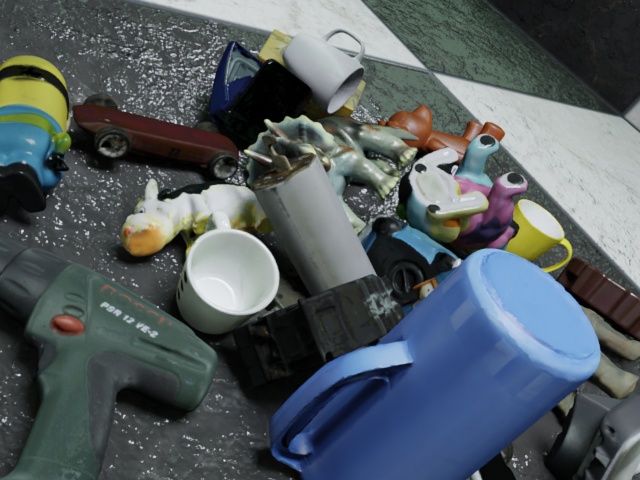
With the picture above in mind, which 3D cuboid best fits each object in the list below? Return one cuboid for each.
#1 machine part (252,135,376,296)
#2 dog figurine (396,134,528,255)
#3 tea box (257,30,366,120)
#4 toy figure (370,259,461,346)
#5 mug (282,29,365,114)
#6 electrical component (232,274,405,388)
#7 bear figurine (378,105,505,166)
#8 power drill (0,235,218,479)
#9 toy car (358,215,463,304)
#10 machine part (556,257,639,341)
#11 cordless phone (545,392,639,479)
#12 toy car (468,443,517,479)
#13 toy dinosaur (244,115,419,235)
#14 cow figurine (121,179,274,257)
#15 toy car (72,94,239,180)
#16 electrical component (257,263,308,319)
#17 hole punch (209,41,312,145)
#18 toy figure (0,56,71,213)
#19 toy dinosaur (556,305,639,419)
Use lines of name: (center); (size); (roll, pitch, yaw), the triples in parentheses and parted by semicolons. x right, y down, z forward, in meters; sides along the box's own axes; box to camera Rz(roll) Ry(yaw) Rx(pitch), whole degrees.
machine part: (-0.001, -0.002, 0.571); (0.243, 0.079, 0.079); (61, 31, -20)
dog figurine: (0.194, -0.021, 0.740); (0.192, 0.219, 0.109); (-21, 54, -10)
tea box: (-0.025, -0.248, 0.870); (0.169, 0.098, 0.068); (26, 63, -9)
toy figure: (0.111, 0.082, 0.562); (0.064, 0.154, 0.058); (46, 35, 14)
mug: (0.006, -0.256, 0.774); (0.107, 0.109, 0.081); (40, 19, 7)
electrical component: (-0.008, 0.083, 0.486); (0.115, 0.134, 0.058); (-10, 76, -47)
bear figurine: (0.216, -0.199, 0.996); (0.196, 0.132, 0.120); (32, 7, -9)
power drill: (-0.197, 0.101, 0.376); (0.232, 0.086, 0.207); (27, 29, -15)
toy car: (0.114, 0.045, 0.666); (0.162, 0.109, 0.103); (40, 12, 27)
machine part: (0.455, 0.098, 0.843); (0.179, 0.056, 0.179); (36, 10, -7)
cordless phone: (0.294, 0.249, 0.507); (0.089, 0.146, 0.184); (12, 25, 3)
toy car: (0.164, 0.250, 0.497); (0.073, 0.056, 0.202); (14, 42, -35)
toy dinosaur: (0.025, -0.122, 0.771); (0.192, 0.131, 0.405); (36, 30, 1)
cow figurine: (-0.136, -0.029, 0.570); (0.167, 0.068, 0.098); (-2, 43, -43)
toy car: (-0.190, -0.117, 0.642); (0.202, 0.053, 0.089); (5, 40, -40)
electrical component: (-0.043, 0.058, 0.581); (0.063, 0.021, 0.094); (47, 37, 16)
hole punch: (-0.092, -0.197, 0.743); (0.092, 0.115, 0.142); (41, 11, 28)
toy figure: (-0.285, -0.107, 0.525); (0.082, 0.089, 0.180); (17, 37, -30)
toy dinosaur: (0.286, 0.137, 0.687); (0.199, 0.105, 0.471); (42, 27, 24)
